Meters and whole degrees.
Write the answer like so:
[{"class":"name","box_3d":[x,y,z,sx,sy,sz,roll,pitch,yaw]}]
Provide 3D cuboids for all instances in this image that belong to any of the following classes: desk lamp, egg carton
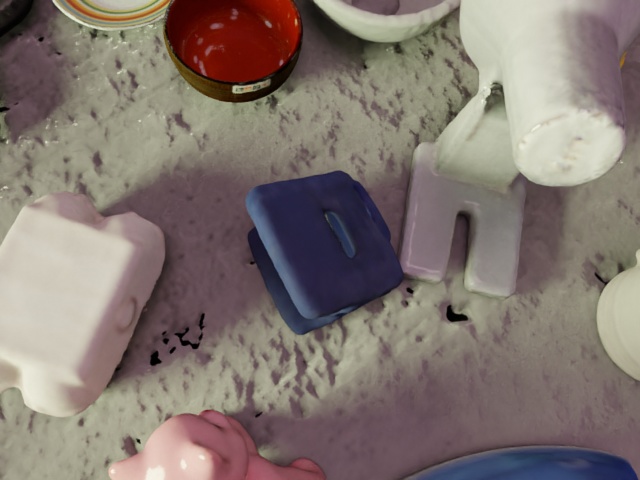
[{"class":"desk lamp","box_3d":[0.139,-0.084,0.400,0.118,0.213,0.203,11,71,-1]},{"class":"egg carton","box_3d":[-0.179,0.042,0.405,0.107,0.069,0.150,18,71,1]}]

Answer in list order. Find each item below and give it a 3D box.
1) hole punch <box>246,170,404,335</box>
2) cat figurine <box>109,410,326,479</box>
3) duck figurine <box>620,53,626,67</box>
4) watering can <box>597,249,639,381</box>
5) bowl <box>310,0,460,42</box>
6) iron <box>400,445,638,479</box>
[{"class":"hole punch","box_3d":[0.004,0.002,0.424,0.101,0.091,0.108,-25,75,-12]},{"class":"cat figurine","box_3d":[-0.057,0.149,0.355,0.127,0.118,0.067,25,71,4]},{"class":"duck figurine","box_3d":[0.234,-0.159,0.501,0.077,0.086,0.104,18,71,1]},{"class":"watering can","box_3d":[0.287,0.047,0.381,0.101,0.194,0.172,-35,78,-15]},{"class":"bowl","box_3d":[0.054,-0.241,0.518,0.167,0.075,0.167,2,71,-5]},{"class":"iron","box_3d":[0.117,0.191,0.345,0.258,0.141,0.118,-22,75,-12]}]
